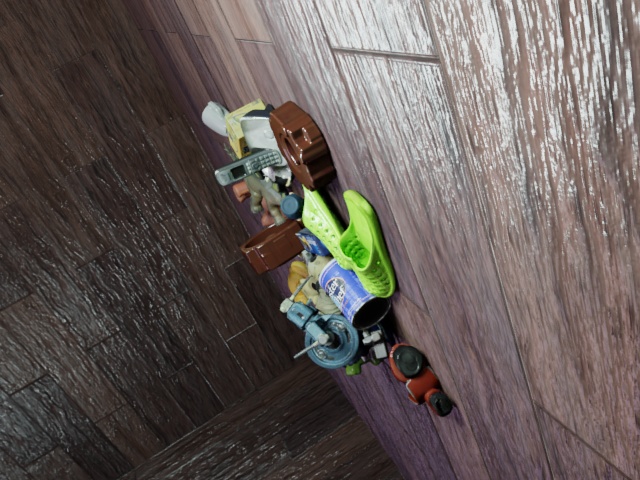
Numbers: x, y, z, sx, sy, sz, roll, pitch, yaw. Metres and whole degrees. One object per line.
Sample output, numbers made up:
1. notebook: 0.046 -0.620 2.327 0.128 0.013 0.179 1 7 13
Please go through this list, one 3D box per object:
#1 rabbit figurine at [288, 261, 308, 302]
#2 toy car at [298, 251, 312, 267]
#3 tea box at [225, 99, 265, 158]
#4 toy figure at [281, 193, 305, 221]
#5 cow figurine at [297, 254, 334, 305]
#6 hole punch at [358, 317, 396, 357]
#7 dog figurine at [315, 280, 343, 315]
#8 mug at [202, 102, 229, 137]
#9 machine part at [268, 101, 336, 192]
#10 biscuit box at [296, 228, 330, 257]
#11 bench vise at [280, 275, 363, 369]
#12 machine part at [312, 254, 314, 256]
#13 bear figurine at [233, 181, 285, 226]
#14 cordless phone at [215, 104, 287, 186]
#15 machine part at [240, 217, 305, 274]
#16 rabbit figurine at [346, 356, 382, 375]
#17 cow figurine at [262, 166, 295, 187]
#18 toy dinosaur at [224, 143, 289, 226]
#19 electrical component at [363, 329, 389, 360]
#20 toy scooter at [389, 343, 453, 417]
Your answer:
1. rabbit figurine: -0.024 0.126 1.746 0.173 0.122 0.162 6 118 60
2. toy car: -0.038 0.049 1.664 0.202 0.056 0.073 53 168 30
3. tea box: -0.168 -0.260 1.302 0.068 0.098 0.169 58 171 7
4. toy figure: -0.047 -0.076 1.257 0.154 0.058 0.064 6 -85 -74
5. cow figurine: 0.004 0.102 1.432 0.085 0.127 0.194 58 167 22
6. hole punch: 0.128 0.203 1.299 0.142 0.092 0.116 58 -158 -11
7. dog figurine: 0.052 0.167 1.376 0.121 0.172 0.190 42 121 29
8. mug: -0.312 -0.383 1.697 0.107 0.081 0.109 40 156 26
9. machine part: -0.038 -0.178 1.042 0.179 0.056 0.179 57 170 15
10. biscuit box: -0.003 -0.004 1.341 0.059 0.063 0.203 59 170 -9
11. bench vise: -0.001 0.197 1.184 0.224 0.129 0.240 48 180 9
12. machine part: -0.005 0.036 1.530 0.084 0.039 0.139 65 171 -2
13. bear figurine: -0.177 -0.102 1.709 0.120 0.132 0.195 143 102 -83
14. cordless phone: -0.160 -0.203 1.185 0.089 0.184 0.146 57 170 36
15. machine part: -0.121 0.010 1.541 0.087 0.201 0.201 59 169 -15
16. rabbit figurine: 0.111 0.286 1.507 0.170 0.121 0.159 74 180 -70
17. cow figurine: -0.108 -0.178 1.347 0.098 0.068 0.167 55 171 -15
18. toy dinosaur: -0.168 -0.175 1.544 0.472 0.105 0.198 30 143 52
19. electrical component: 0.125 0.230 1.203 0.102 0.045 0.078 36 -139 -76
20. toy scooter: 0.212 0.308 1.191 0.184 0.075 0.135 53 169 6
